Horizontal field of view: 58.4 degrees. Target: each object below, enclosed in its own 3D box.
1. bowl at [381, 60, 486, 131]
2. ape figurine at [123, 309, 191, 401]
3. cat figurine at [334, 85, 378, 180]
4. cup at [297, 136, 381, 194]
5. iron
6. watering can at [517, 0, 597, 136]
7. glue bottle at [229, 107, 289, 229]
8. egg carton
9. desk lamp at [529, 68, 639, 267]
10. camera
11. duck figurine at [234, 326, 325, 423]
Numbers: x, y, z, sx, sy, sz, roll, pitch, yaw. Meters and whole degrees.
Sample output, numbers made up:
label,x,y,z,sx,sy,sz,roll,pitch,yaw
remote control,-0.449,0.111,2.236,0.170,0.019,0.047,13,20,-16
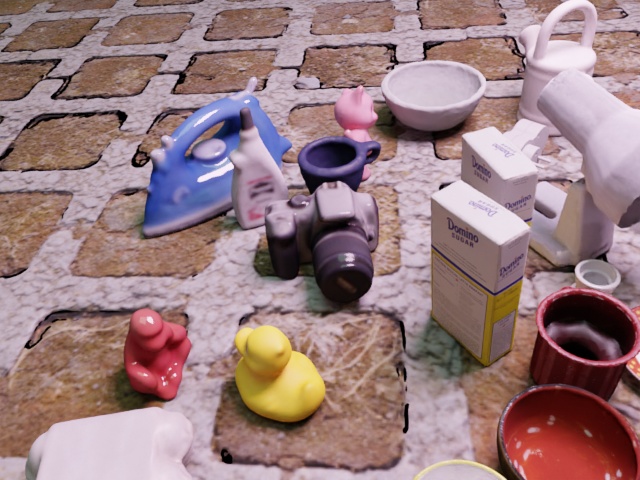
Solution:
label,x,y,z,sx,sy,sz,roll,pitch,yaw
bowl,0.184,-0.227,0.939,0.167,0.075,0.167,-3,42,3
ape figurine,-0.173,0.110,0.594,0.078,0.092,0.076,-36,49,-29
cat figurine,0.050,-0.172,0.862,0.067,0.118,0.128,4,43,12
cup,0.030,-0.085,0.785,0.118,0.095,0.091,-21,44,-15
iron,-0.163,-0.123,0.816,0.118,0.142,0.259,27,51,32
watering can,0.360,-0.270,0.876,0.101,0.194,0.172,-30,47,-24
glue bottle,-0.086,-0.096,0.752,0.078,0.173,0.037,-22,44,-17
egg carton,-0.185,0.209,0.502,0.150,0.069,0.107,-9,42,-3
desk lamp,0.304,-0.071,0.646,0.118,0.214,0.202,-25,45,-19
camera,0.006,0.002,0.685,0.143,0.101,0.136,-8,42,-1
duck figurine,-0.044,0.124,0.566,0.104,0.086,0.078,25,51,31
